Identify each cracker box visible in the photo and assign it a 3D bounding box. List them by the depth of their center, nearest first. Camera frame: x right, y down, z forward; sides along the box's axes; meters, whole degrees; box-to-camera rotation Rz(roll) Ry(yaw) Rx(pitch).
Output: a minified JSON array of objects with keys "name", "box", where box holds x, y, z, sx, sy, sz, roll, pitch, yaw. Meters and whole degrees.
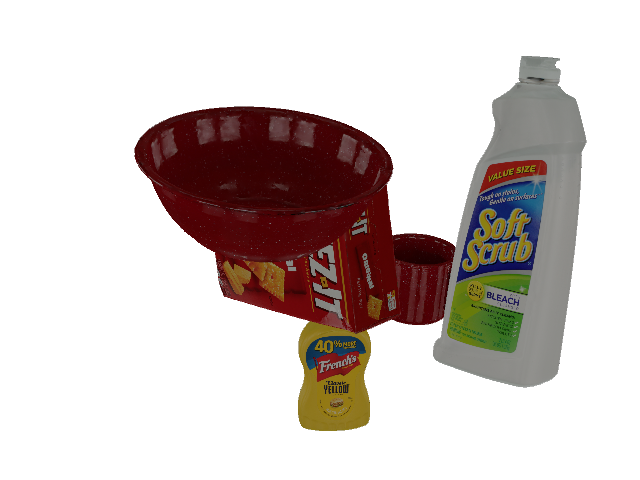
[{"name":"cracker box","box":[-0.026,-0.009,1.069,0.071,0.164,0.214,-21,21,-38]}]

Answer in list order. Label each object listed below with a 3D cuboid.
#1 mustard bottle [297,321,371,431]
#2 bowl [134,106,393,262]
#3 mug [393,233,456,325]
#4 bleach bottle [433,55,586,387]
[{"name":"mustard bottle","box":[0.019,0.155,1.413,0.096,0.192,0.058,-1,17,-5]},{"name":"bowl","box":[-0.036,-0.031,0.678,0.162,0.055,0.162,4,27,-2]},{"name":"mug","box":[0.123,0.049,1.251,0.117,0.081,0.093,14,25,22]},{"name":"bleach bottle","box":[0.151,-0.018,0.839,0.103,0.251,0.067,14,16,39]}]
